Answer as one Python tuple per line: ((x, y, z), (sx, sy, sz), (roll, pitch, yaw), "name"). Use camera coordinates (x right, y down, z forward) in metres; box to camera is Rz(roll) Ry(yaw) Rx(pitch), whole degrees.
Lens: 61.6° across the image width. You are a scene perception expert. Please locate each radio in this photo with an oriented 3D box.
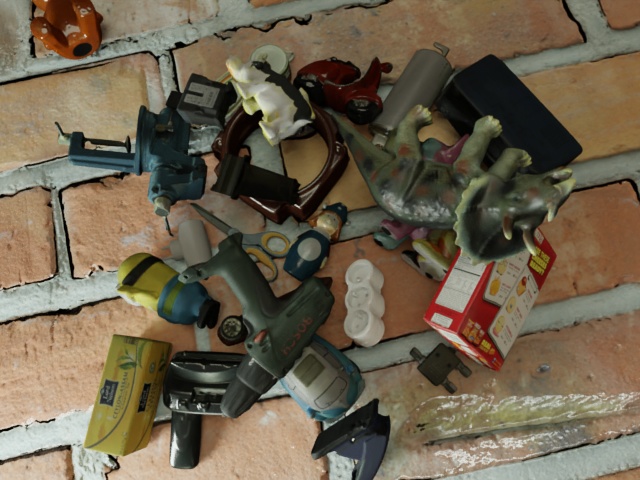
((0.311, -0.192, 0.900), (0.131, 0.073, 0.230), (-32, 76, -27), "radio")

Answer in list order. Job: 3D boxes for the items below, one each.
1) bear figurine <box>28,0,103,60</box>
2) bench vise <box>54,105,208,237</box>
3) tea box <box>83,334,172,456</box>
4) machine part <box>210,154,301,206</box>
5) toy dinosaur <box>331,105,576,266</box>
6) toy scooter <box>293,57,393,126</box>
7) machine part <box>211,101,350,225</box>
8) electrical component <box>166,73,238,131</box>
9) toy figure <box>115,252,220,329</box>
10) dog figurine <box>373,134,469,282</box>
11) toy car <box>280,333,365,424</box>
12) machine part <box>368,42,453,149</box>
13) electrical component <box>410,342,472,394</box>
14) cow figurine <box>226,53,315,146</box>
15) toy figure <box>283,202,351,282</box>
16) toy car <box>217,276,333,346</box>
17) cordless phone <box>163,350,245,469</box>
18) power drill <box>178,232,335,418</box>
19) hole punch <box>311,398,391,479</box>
((-0.482, -0.436, 0.986), (0.120, 0.132, 0.196), (-28, 83, -8), "bear figurine")
((-0.312, -0.136, 0.900), (0.241, 0.129, 0.223), (5, 69, -14), "bench vise")
((-0.294, 0.236, 0.835), (0.068, 0.098, 0.169), (11, 79, 6), "tea box")
((-0.097, -0.090, 0.846), (0.139, 0.039, 0.084), (18, 73, 8), "machine part")
((0.156, -0.080, 0.768), (0.405, 0.131, 0.192), (14, 69, 35), "toy dinosaur")
((0.050, -0.277, 0.941), (0.184, 0.075, 0.135), (30, 69, 28), "toy scooter")
((-0.067, -0.145, 0.919), (0.201, 0.087, 0.201), (35, 79, 10), "machine part")
((-0.203, -0.232, 0.889), (0.119, 0.047, 0.075), (19, 77, 11), "electrical component")
((-0.247, 0.084, 0.877), (0.180, 0.082, 0.089), (19, 60, 14), "toy figure")
((0.196, -0.064, 0.880), (0.192, 0.108, 0.219), (34, 78, 11), "dog figurine")
((-0.008, 0.202, 0.828), (0.109, 0.103, 0.162), (-44, 81, -8), "toy car")
((0.158, -0.243, 0.937), (0.079, 0.079, 0.243), (32, 79, 9), "machine part")
((0.192, 0.197, 0.860), (0.094, 0.021, 0.063), (42, 82, 12), "electrical component")
((-0.081, -0.241, 0.863), (0.098, 0.068, 0.167), (-30, 77, -4), "cow figurine")
((-0.001, -0.002, 0.899), (0.064, 0.058, 0.154), (39, 78, -23), "toy figure")
((-0.068, 0.114, 0.858), (0.202, 0.089, 0.053), (-24, 78, -5), "toy car")
((-0.173, 0.270, 0.841), (0.147, 0.089, 0.184), (2, 88, 2), "cordless phone")
((-0.109, 0.108, 0.772), (0.232, 0.086, 0.207), (-42, 82, -8), "power drill")
((0.061, 0.304, 0.789), (0.116, 0.142, 0.092), (-37, 80, 5), "hole punch")
